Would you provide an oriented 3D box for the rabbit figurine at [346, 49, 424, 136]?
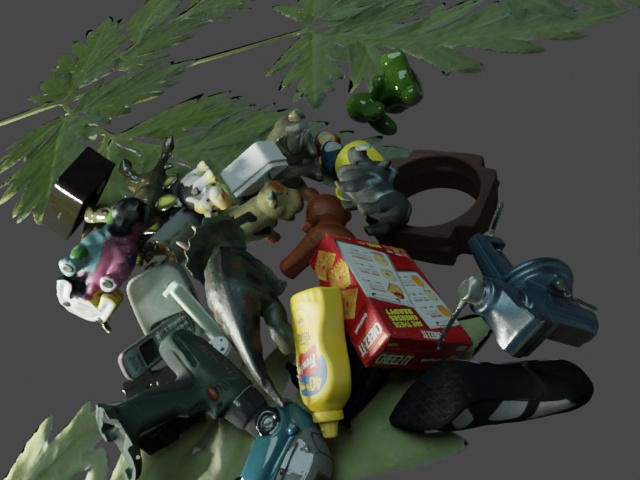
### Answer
[{"bbox_3d":[0.140,-0.302,1.187,0.170,0.121,0.159,-25,49,25],"label":"rabbit figurine"}]

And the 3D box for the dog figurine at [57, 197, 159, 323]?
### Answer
[{"bbox_3d":[-0.386,0.021,1.007,0.108,0.191,0.219,23,41,-7],"label":"dog figurine"}]

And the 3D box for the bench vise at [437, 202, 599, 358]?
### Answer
[{"bbox_3d":[0.262,0.061,0.747,0.224,0.128,0.241,7,35,-16],"label":"bench vise"}]

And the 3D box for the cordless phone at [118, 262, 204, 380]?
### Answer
[{"bbox_3d":[-0.281,0.131,0.881,0.089,0.146,0.184,-13,14,25],"label":"cordless phone"}]

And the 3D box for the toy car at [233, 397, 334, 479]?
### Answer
[{"bbox_3d":[-0.039,0.294,0.691,0.103,0.109,0.161,5,54,35],"label":"toy car"}]

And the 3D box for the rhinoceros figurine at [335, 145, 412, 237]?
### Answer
[{"bbox_3d":[0.085,-0.091,0.902,0.112,0.073,0.190,-27,45,-1],"label":"rhinoceros figurine"}]

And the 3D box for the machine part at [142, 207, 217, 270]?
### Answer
[{"bbox_3d":[-0.270,-0.011,1.053,0.079,0.079,0.243,-1,32,21],"label":"machine part"}]

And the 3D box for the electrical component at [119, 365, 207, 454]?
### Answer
[{"bbox_3d":[-0.256,0.263,0.846,0.134,0.058,0.115,-29,44,-6],"label":"electrical component"}]

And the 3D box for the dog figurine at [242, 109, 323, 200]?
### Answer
[{"bbox_3d":[-0.106,-0.176,1.111,0.191,0.172,0.121,-17,34,-3],"label":"dog figurine"}]

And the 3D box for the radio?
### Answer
[{"bbox_3d":[-0.537,-0.101,1.192,0.229,0.073,0.131,-32,26,51],"label":"radio"}]

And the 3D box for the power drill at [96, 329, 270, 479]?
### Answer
[{"bbox_3d":[-0.185,0.241,0.749,0.207,0.086,0.232,-29,64,-35],"label":"power drill"}]

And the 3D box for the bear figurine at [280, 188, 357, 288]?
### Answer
[{"bbox_3d":[0.001,-0.006,0.956,0.132,0.120,0.196,-54,22,14],"label":"bear figurine"}]

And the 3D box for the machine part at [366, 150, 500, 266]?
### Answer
[{"bbox_3d":[0.196,-0.060,0.939,0.202,0.087,0.201,10,54,31],"label":"machine part"}]

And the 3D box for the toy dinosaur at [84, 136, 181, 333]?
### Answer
[{"bbox_3d":[-0.390,-0.032,1.137,0.199,0.105,0.471,6,63,21],"label":"toy dinosaur"}]

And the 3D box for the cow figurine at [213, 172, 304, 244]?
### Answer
[{"bbox_3d":[-0.123,-0.050,1.028,0.195,0.127,0.085,-19,49,8],"label":"cow figurine"}]

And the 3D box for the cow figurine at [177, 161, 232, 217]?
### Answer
[{"bbox_3d":[-0.225,-0.085,1.013,0.098,0.068,0.167,-37,29,-5],"label":"cow figurine"}]

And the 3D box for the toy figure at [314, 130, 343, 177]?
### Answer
[{"bbox_3d":[0.023,-0.193,1.151,0.064,0.057,0.155,7,37,-26],"label":"toy figure"}]

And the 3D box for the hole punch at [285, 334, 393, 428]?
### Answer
[{"bbox_3d":[0.032,0.191,0.789,0.142,0.092,0.115,33,98,36],"label":"hole punch"}]

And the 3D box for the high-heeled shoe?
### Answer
[{"bbox_3d":[0.225,0.215,0.714,0.249,0.145,0.086,-32,42,33],"label":"high-heeled shoe"}]

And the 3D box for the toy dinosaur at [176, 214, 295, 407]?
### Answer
[{"bbox_3d":[-0.131,0.076,0.838,0.131,0.192,0.405,-40,24,-2],"label":"toy dinosaur"}]
